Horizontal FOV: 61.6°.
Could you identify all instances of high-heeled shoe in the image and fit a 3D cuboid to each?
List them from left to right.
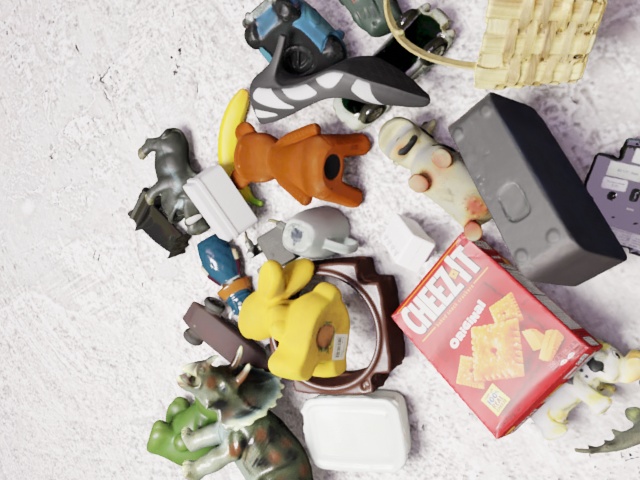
[{"bbox_3d":[0.017,-0.187,0.747,0.249,0.086,0.145,25,133,9],"label":"high-heeled shoe"}]

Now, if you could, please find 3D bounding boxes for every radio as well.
[{"bbox_3d":[0.249,-0.061,0.631,0.073,0.131,0.230,-43,56,39],"label":"radio"}]

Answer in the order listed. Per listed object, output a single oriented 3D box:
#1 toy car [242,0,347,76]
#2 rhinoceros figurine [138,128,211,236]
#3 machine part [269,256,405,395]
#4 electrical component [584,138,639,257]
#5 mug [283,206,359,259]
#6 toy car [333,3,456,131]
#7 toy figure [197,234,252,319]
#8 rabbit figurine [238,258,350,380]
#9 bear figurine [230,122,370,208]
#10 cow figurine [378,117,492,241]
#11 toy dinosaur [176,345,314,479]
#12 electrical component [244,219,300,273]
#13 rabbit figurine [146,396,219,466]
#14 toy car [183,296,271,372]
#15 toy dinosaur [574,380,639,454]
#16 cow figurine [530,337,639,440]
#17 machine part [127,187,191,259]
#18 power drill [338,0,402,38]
[{"bbox_3d":[-0.034,-0.298,0.790,0.109,0.161,0.103,-29,40,33],"label":"toy car"},{"bbox_3d":[-0.243,-0.098,0.936,0.112,0.073,0.190,-18,86,15],"label":"rhinoceros figurine"},{"bbox_3d":[0.020,0.130,0.826,0.202,0.087,0.200,-6,93,24],"label":"machine part"},{"bbox_3d":[0.380,-0.053,0.653,0.115,0.058,0.134,21,104,19],"label":"electrical component"},{"bbox_3d":[-0.002,-0.002,0.809,0.110,0.107,0.080,30,109,21],"label":"mug"},{"bbox_3d":[0.101,-0.242,0.764,0.201,0.056,0.073,-42,74,21],"label":"toy car"},{"bbox_3d":[-0.154,0.063,0.916,0.064,0.058,0.154,-31,87,31],"label":"toy figure"},{"bbox_3d":[-0.053,0.107,0.752,0.173,0.122,0.162,4,95,44],"label":"rabbit figurine"},{"bbox_3d":[-0.040,-0.117,0.827,0.196,0.132,0.120,12,99,42],"label":"bear figurine"},{"bbox_3d":[0.162,-0.096,0.727,0.195,0.127,0.085,39,112,1],"label":"cow figurine"},{"bbox_3d":[-0.086,0.347,0.829,0.192,0.131,0.404,-35,92,0],"label":"toy dinosaur"},{"bbox_3d":[-0.077,0.008,0.879,0.102,0.045,0.078,-23,85,25],"label":"electrical component"},{"bbox_3d":[-0.198,0.309,0.928,0.159,0.121,0.170,32,108,12],"label":"rabbit figurine"},{"bbox_3d":[-0.149,0.178,0.928,0.202,0.053,0.089,35,104,13],"label":"toy car"},{"bbox_3d":[0.465,0.077,0.582,0.199,0.105,0.471,29,99,8],"label":"toy dinosaur"},{"bbox_3d":[0.332,0.176,0.698,0.167,0.068,0.098,-46,71,21],"label":"cow figurine"},{"bbox_3d":[-0.294,-0.029,0.982,0.139,0.039,0.084,45,106,16],"label":"machine part"},{"bbox_3d":[0.088,-0.418,0.738,0.207,0.086,0.232,-25,87,21],"label":"power drill"}]
